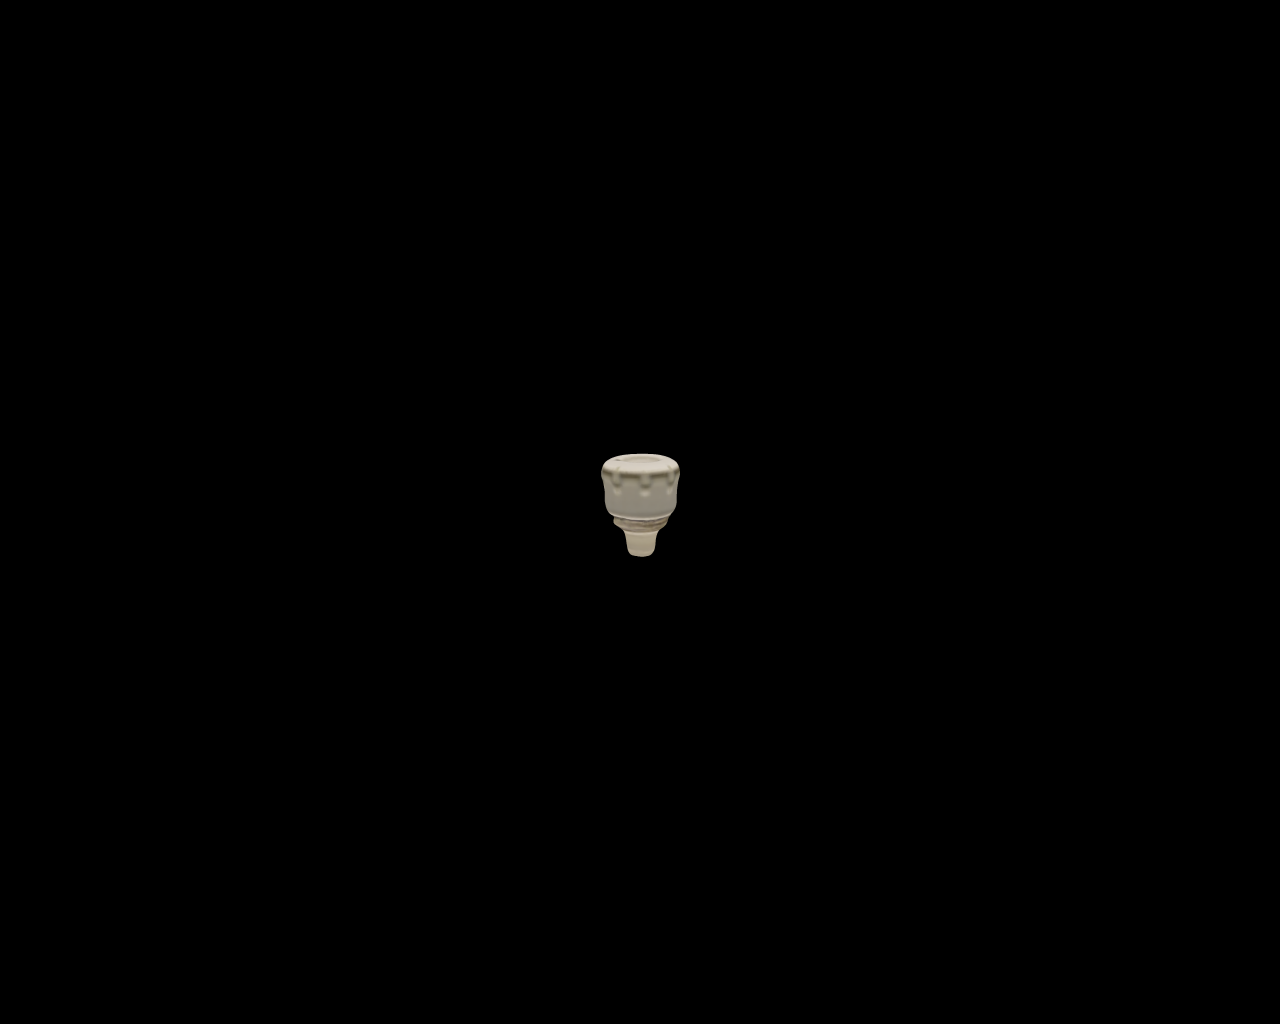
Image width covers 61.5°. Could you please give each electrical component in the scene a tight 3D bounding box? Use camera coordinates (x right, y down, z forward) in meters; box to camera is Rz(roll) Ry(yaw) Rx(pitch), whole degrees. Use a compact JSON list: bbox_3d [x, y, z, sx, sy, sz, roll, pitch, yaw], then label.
[{"bbox_3d":[0.001,-0.003,0.650,0.048,0.062,0.048,0,14,0],"label":"electrical component"}]
